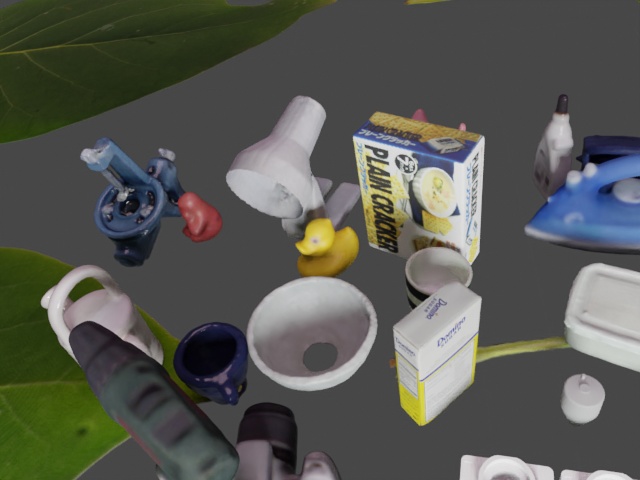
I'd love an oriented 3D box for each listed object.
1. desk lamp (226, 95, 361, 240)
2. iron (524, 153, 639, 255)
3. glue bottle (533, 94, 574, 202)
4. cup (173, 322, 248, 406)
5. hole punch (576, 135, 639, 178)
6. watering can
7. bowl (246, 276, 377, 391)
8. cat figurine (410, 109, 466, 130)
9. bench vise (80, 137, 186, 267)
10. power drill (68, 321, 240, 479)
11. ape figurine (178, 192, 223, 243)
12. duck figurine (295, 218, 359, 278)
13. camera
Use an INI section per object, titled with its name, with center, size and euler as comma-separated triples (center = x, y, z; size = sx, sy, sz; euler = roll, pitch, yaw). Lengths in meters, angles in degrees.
[desk lamp]
center = -0.034, -0.095, 0.873
size = 0.117, 0.214, 0.203
euler = 14, 51, 25
[iron]
center = 0.422, -0.065, 0.791
size = 0.258, 0.142, 0.118
euler = -4, 46, 9
[glue bottle]
center = 0.354, -0.141, 0.859
size = 0.037, 0.173, 0.078
euler = -11, 45, 3
[cup]
center = -0.120, 0.172, 0.714
size = 0.092, 0.095, 0.117
euler = -28, 47, -14
[hole punch]
center = 0.459, -0.133, 0.886
size = 0.108, 0.091, 0.101
euler = 7, 48, 19
[watering can]
center = -0.291, 0.111, 0.742
size = 0.172, 0.194, 0.101
euler = 1, 47, 14
[bowl]
center = -0.007, 0.132, 0.743
size = 0.167, 0.075, 0.167
euler = -6, 45, 7
[cat figurine]
center = 0.184, -0.165, 0.960
size = 0.127, 0.118, 0.067
euler = -8, 45, 5
[bench vise]
center = -0.310, -0.094, 0.930
size = 0.121, 0.220, 0.207
euler = -8, 45, 5
[power drill]
center = -0.165, 0.203, 0.614
size = 0.228, 0.209, 0.076
euler = 28, 58, 34
[ape figurine]
center = -0.206, -0.042, 0.946
size = 0.076, 0.092, 0.077
euler = -9, 45, 4
[duck figurine]
center = 0.008, 0.003, 0.858
size = 0.105, 0.086, 0.077
euler = -30, 47, -16
[camera]
center = -0.046, 0.245, 0.621
size = 0.143, 0.101, 0.136
euler = -6, 45, 7
